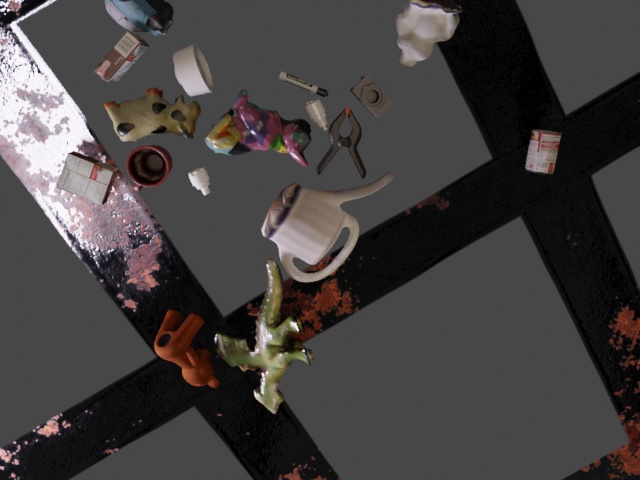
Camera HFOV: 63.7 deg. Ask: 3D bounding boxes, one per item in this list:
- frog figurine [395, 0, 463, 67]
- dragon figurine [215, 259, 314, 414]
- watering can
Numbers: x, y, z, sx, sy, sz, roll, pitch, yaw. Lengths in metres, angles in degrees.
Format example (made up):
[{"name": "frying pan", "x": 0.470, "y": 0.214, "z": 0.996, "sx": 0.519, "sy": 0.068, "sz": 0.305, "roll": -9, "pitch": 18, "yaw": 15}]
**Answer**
[{"name": "frog figurine", "x": 0.237, "y": -0.477, "z": 1.172, "sx": 0.137, "sy": 0.125, "sz": 0.155, "roll": -1, "pitch": 142, "yaw": -14}, {"name": "dragon figurine", "x": -0.154, "y": 0.255, "z": 1.307, "sx": 0.242, "sy": 0.124, "sz": 0.406, "roll": -17, "pitch": 104, "yaw": 7}, {"name": "watering can", "x": 0.004, "y": -0.062, "z": 1.234, "sx": 0.223, "sy": 0.105, "sz": 0.345, "roll": 31, "pitch": 100, "yaw": -12}]
